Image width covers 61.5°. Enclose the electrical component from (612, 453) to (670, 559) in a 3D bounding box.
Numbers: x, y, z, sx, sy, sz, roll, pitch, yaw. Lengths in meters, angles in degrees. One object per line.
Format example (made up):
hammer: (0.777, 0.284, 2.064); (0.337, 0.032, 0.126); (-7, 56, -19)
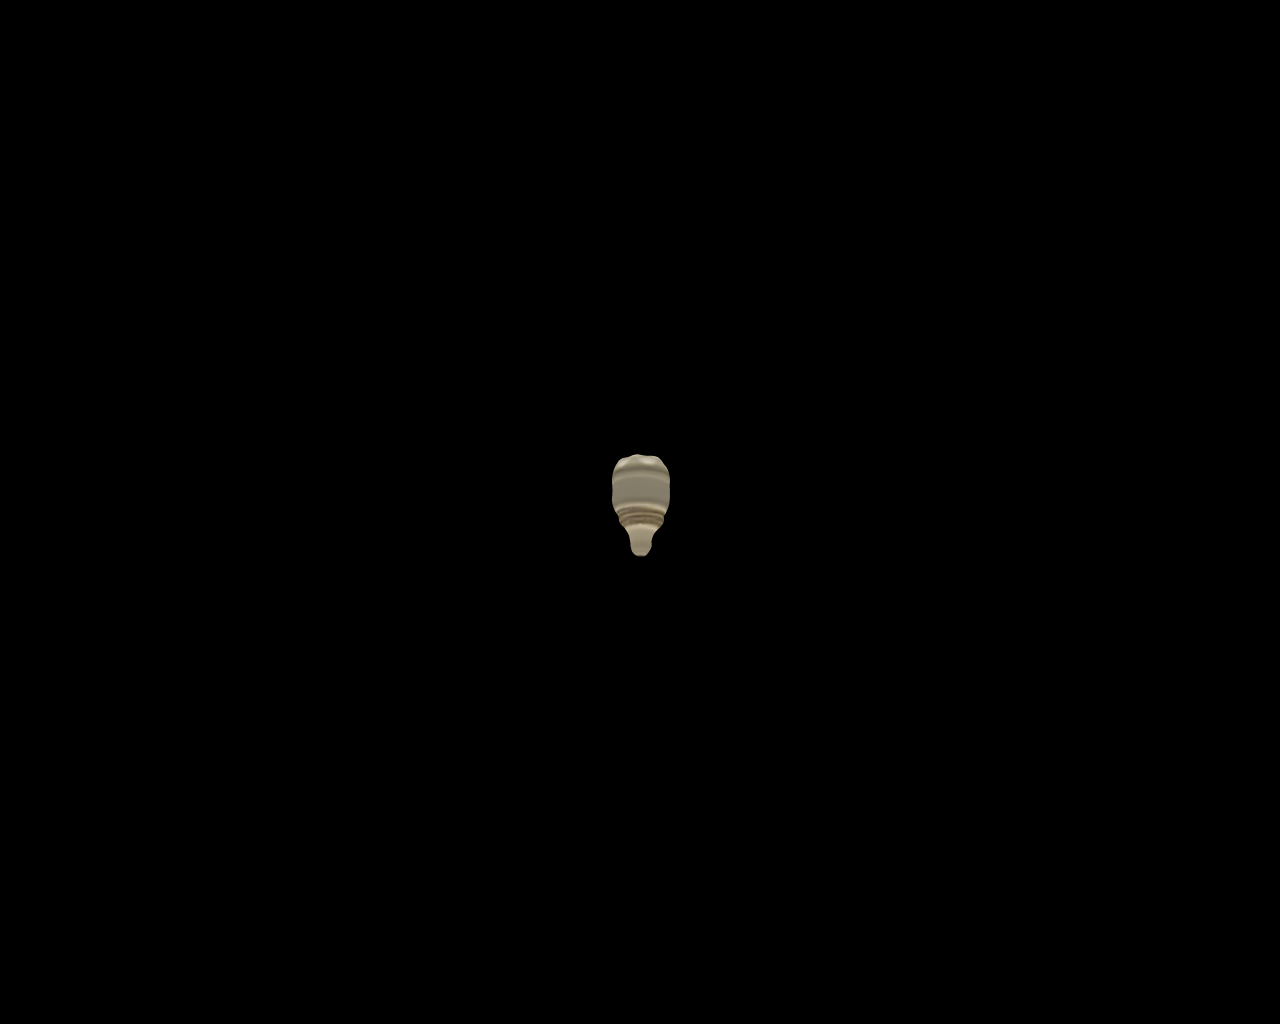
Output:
electrical component: (0.001, -0.003, 0.650); (0.035, 0.061, 0.035); (0, -16, 0)
